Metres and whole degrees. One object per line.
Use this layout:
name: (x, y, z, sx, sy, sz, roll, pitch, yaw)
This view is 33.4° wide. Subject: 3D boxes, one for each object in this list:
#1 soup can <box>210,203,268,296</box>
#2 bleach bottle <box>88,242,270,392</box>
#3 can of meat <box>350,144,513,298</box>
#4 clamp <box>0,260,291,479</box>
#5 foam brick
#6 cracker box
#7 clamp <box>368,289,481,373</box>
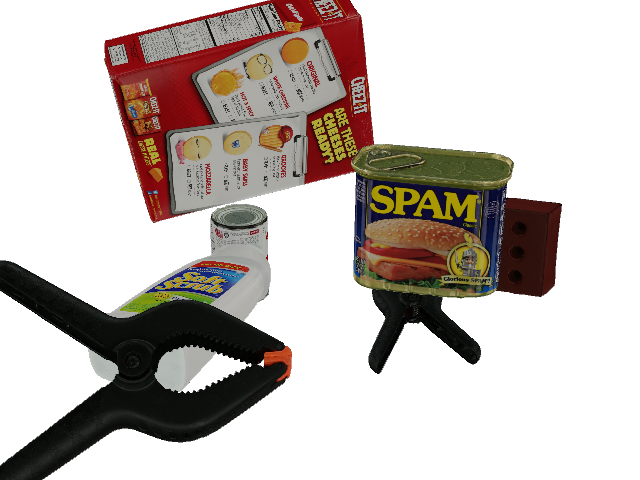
soup can: (-0.095, 0.016, 1.259, 0.068, 0.102, 0.068, 1, 25, 0)
bleach bottle: (-0.122, 0.059, 1.054, 0.103, 0.068, 0.250, 11, 25, 16)
can of meat: (0.071, -0.012, 0.698, 0.102, 0.084, 0.057, 6, 24, 12)
clamp: (-0.125, 0.076, 0.690, 0.210, 0.164, 0.036, -9, -25, -7)
foam brick: (0.181, 0.005, 0.948, 0.053, 0.078, 0.051, 8, 16, 24)
cracker box: (-0.067, -0.120, 0.941, 0.213, 0.164, 0.072, -15, 44, -7)
clamp: (0.111, 0.078, 1.180, 0.120, 0.171, 0.039, 5, -43, -5)
